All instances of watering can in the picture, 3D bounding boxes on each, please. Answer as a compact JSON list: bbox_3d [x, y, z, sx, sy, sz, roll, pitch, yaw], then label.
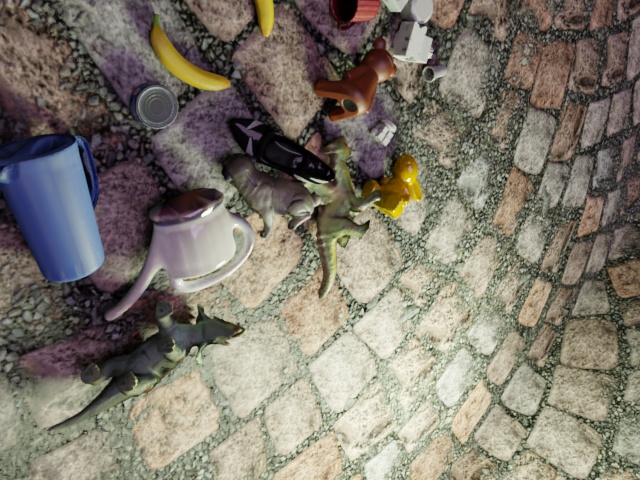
[{"bbox_3d":[-0.294,0.021,1.064,0.351,0.105,0.220,-24,122,-27],"label":"watering can"}]

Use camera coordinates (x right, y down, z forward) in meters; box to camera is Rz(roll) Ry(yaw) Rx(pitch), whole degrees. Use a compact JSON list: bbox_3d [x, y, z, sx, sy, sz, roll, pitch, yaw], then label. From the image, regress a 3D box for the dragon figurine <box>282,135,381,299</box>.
[{"bbox_3d":[0.004,-0.066,1.306,0.241,0.123,0.411,24,89,-26],"label":"dragon figurine"}]
